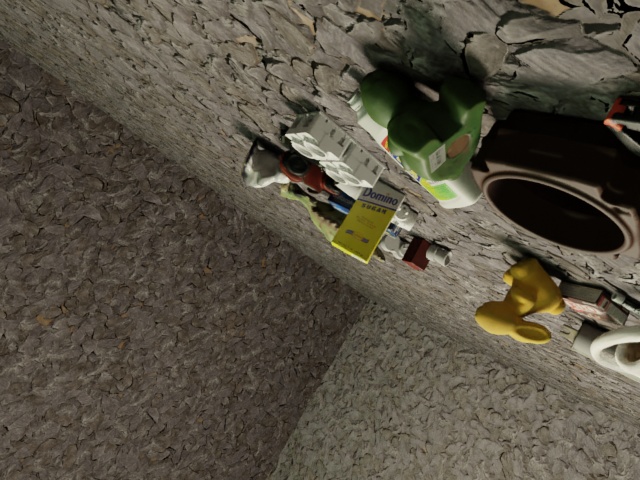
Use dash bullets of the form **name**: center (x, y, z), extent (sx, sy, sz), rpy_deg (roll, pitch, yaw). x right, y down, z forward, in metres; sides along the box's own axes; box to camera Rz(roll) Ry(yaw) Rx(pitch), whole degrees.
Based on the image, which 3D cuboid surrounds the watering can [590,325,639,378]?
- **watering can**: center (0.644, 0.199, 0.895), extent (0.224, 0.106, 0.341), rpy_deg (23, 155, -4)

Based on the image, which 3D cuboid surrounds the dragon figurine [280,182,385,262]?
- **dragon figurine**: center (0.004, -0.072, 1.433), extent (0.240, 0.122, 0.415), rpy_deg (32, -178, -35)

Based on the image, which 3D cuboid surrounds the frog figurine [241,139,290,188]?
- **frog figurine**: center (-0.131, -0.190, 1.419), extent (0.159, 0.120, 0.140), rpy_deg (23, -155, -6)
